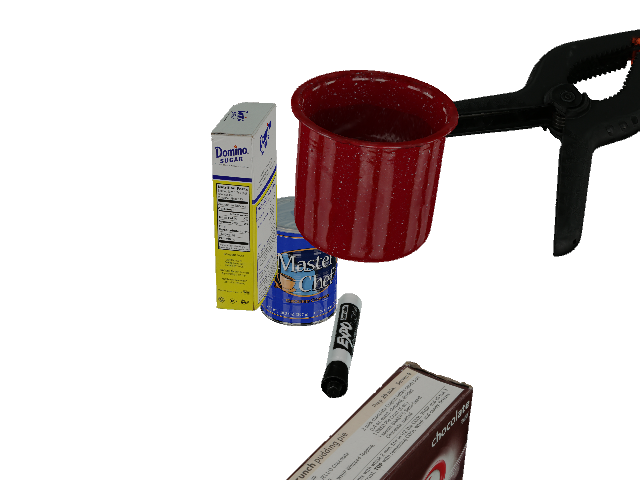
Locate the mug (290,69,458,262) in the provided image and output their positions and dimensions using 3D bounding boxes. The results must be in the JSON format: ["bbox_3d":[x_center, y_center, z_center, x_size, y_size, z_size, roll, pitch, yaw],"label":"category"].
[{"bbox_3d":[0.032,-0.047,0.620,0.093,0.081,0.117,16,35,16],"label":"mug"}]

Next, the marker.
[{"bbox_3d":[0.016,0.077,0.786,0.020,0.020,0.121,0,27,8],"label":"marker"}]

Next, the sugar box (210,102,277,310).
[{"bbox_3d":[-0.070,-0.032,0.994,0.048,0.176,0.093,3,25,10],"label":"sugar box"}]

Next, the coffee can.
[{"bbox_3d":[-0.028,0.026,1.392,0.103,0.140,0.103,1,26,-1],"label":"coffee can"}]

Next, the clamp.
[{"bbox_3d":[0.183,-0.085,0.779,0.209,0.165,0.036,-31,-31,-17],"label":"clamp"}]

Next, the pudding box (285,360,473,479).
[{"bbox_3d":[0.021,0.118,0.453,0.039,0.090,0.113,21,38,27],"label":"pudding box"}]
